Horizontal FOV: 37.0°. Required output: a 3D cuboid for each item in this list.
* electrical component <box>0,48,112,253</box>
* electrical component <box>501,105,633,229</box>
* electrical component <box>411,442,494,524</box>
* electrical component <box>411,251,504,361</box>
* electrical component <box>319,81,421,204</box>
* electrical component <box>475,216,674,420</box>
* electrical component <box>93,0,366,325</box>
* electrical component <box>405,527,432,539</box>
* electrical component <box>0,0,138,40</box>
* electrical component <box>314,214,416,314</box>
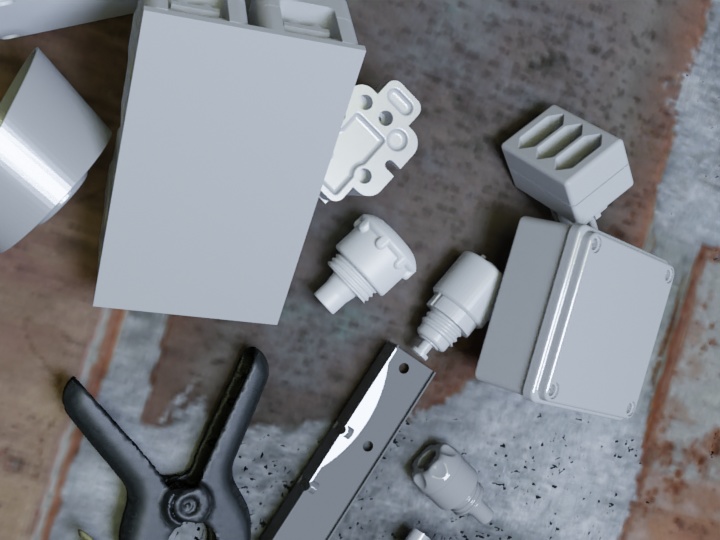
[{"bbox_3d":[-0.182,-0.060,0.573,0.064,0.099,0.099,44,81,-21],"label":"electrical component"},{"bbox_3d":[0.137,-0.054,0.690,0.047,0.066,0.076,-38,132,-11],"label":"electrical component"},{"bbox_3d":[0.063,0.141,0.694,0.035,0.035,0.061,-47,108,-9],"label":"electrical component"},{"bbox_3d":[0.062,0.024,0.681,0.040,0.040,0.078,43,82,-15],"label":"electrical component"},{"bbox_3d":[-0.005,-0.076,0.645,0.058,0.057,0.078,44,81,-15],"label":"electrical component"},{"bbox_3d":[0.137,0.032,0.677,0.109,0.056,0.108,17,89,-45],"label":"electrical component"},{"bbox_3d":[-0.077,-0.062,0.577,0.105,0.060,0.186,7,130,-17],"label":"electrical component"},{"bbox_3d":[0.043,0.206,0.687,0.066,0.048,0.055,40,75,-16],"label":"electrical component"},{"bbox_3d":[-0.149,-0.168,0.568,0.109,0.109,0.056,-16,96,-15],"label":"electrical component"},{"bbox_3d":[0.000,0.000,0.660,0.062,0.048,0.048,-43,104,-2],"label":"electrical component"}]
